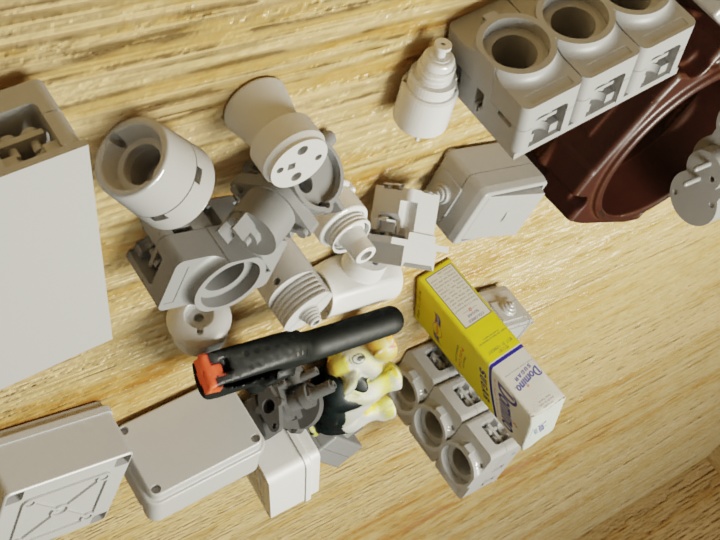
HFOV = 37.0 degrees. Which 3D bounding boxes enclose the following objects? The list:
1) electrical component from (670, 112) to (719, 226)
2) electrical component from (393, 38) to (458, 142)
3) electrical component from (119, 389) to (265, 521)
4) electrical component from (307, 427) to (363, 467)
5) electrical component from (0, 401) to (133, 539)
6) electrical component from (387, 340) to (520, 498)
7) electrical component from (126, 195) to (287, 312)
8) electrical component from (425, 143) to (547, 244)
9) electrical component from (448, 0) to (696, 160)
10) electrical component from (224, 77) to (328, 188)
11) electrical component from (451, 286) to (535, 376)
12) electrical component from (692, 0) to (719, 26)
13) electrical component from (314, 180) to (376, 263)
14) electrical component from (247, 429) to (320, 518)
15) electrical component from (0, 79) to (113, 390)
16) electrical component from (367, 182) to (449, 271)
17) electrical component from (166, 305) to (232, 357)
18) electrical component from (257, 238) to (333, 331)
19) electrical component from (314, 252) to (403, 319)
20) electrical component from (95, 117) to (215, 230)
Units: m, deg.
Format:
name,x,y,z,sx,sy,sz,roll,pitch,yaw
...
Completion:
name,x,y,z,sx,sy,sz,roll,pitch,yaw
electrical component,0.305,-0.089,0.918,0.074,0.052,0.138,-21,152,-29
electrical component,0.048,-0.126,0.738,0.040,0.040,0.078,-23,152,-27
electrical component,-0.148,0.153,0.927,0.113,0.078,0.057,-25,156,-24
electrical component,-0.022,0.165,1.148,0.076,0.047,0.083,-39,155,5
electrical component,-0.247,0.166,0.845,0.109,0.056,0.108,-15,148,-39
electrical component,0.097,0.161,1.171,0.062,0.150,0.089,-20,150,-35
electrical component,-0.101,-0.010,0.727,0.089,0.055,0.050,-14,147,-40
electrical component,0.099,-0.062,0.891,0.096,0.061,0.061,-14,147,-40
electrical component,0.144,-0.156,0.750,0.150,0.089,0.061,-28,154,-17
electrical component,-0.052,-0.084,0.662,0.045,0.055,0.045,-29,154,-16
electrical component,0.133,0.058,1.146,0.062,0.061,0.096,-12,146,-42
electrical component,0.262,-0.227,0.807,0.047,0.065,0.077,-46,154,19
electrical component,-0.012,-0.033,0.795,0.048,0.062,0.048,-29,154,-16
electrical component,-0.082,0.188,1.073,0.057,0.078,0.113,-25,153,-18
electrical component,-0.203,-0.010,0.589,0.105,0.060,0.186,-25,153,-23
electrical component,0.033,-0.034,0.846,0.081,0.042,0.063,7,91,-54
electrical component,-0.122,0.046,0.815,0.048,0.048,0.062,-28,161,-19
electrical component,-0.053,0.009,0.792,0.043,0.081,0.043,-29,154,-16
electrical component,0.000,0.000,0.892,0.077,0.043,0.079,-15,147,-37
electrical component,-0.120,-0.057,0.625,0.055,0.055,0.047,-40,152,7
